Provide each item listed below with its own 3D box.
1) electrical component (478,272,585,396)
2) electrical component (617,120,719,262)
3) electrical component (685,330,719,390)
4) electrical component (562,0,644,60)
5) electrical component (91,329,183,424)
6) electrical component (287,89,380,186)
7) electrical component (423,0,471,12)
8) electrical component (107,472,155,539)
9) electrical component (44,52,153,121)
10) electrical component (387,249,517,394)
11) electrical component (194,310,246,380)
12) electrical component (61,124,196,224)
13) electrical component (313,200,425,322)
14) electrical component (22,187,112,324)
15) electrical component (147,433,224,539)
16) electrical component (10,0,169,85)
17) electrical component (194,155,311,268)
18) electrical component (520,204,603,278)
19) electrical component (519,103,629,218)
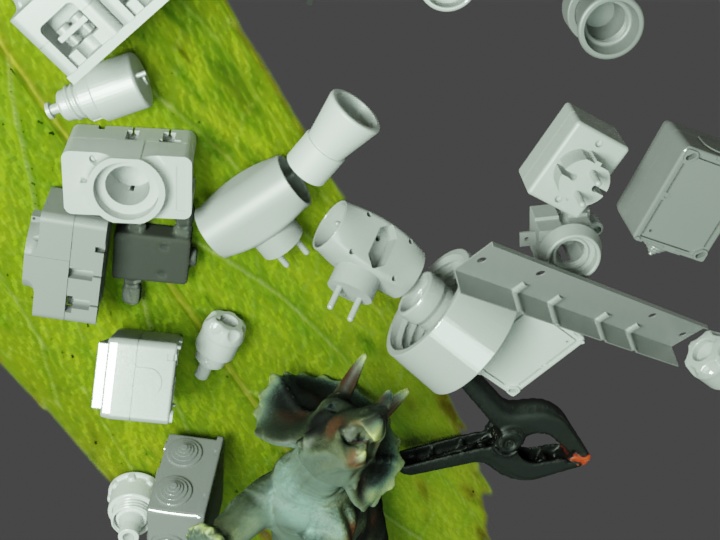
[{"bbox_3d":[0.123,0.049,0.866,0.062,0.061,0.096,35,120,-22],"label":"electrical component"},{"bbox_3d":[0.239,-0.056,0.808,0.062,0.061,0.096,17,118,-14],"label":"electrical component"},{"bbox_3d":[0.309,0.082,0.906,0.062,0.043,0.043,33,113,-22],"label":"electrical component"},{"bbox_3d":[0.165,-0.174,0.734,0.045,0.055,0.045,-2,121,-3],"label":"electrical component"},{"bbox_3d":[-0.174,0.081,0.844,0.061,0.096,0.061,7,91,-8],"label":"electrical component"},{"bbox_3d":[-0.022,-0.093,0.778,0.044,0.044,0.065,32,118,-21],"label":"electrical component"},{"bbox_3d":[0.056,-0.198,0.717,0.040,0.046,0.040,-2,121,-3],"label":"electrical component"},{"bbox_3d":[-0.197,0.210,0.933,0.048,0.062,0.048,-2,121,-3],"label":"electrical component"},{"bbox_3d":[-0.181,-0.123,0.748,0.078,0.040,0.040,-18,121,6],"label":"electrical component"},{"bbox_3d":[0.065,0.034,0.825,0.060,0.108,0.108,35,113,-16],"label":"electrical component"},{"bbox_3d":[-0.117,0.063,0.868,0.035,0.035,0.061,21,119,-16],"label":"electrical component"},{"bbox_3d":[-0.165,-0.069,0.772,0.089,0.055,0.050,2,121,-6],"label":"electrical component"},{"bbox_3d":[0.000,0.000,0.819,0.077,0.043,0.079,32,70,-21],"label":"electrical component"},{"bbox_3d":[-0.219,-0.011,0.806,0.056,0.050,0.089,9,120,-10],"label":"electrical component"},{"bbox_3d":[-0.147,0.198,0.908,0.048,0.099,0.099,8,130,0],"label":"electrical component"},{"bbox_3d":[-0.144,-0.200,0.675,0.150,0.089,0.061,-36,117,16],"label":"electrical component"},{"bbox_3d":[-0.070,-0.035,0.807,0.077,0.043,0.079,-32,118,14],"label":"electrical component"},{"bbox_3d":[0.157,-0.022,0.825,0.066,0.055,0.048,-6,121,-1],"label":"electrical component"},{"bbox_3d":[0.159,-0.072,0.783,0.047,0.076,0.065,25,116,-18],"label":"electrical component"}]
